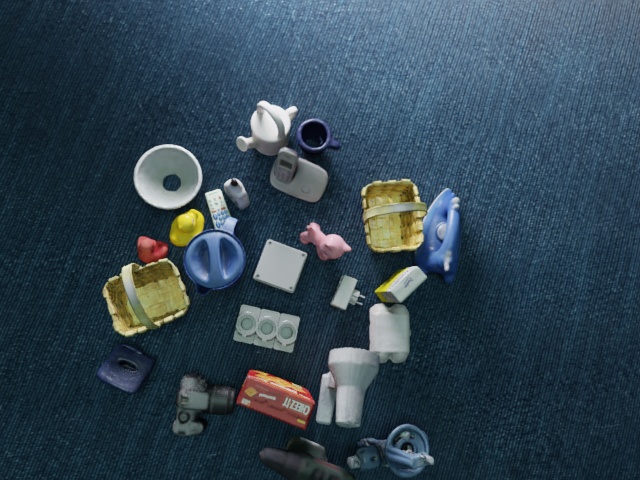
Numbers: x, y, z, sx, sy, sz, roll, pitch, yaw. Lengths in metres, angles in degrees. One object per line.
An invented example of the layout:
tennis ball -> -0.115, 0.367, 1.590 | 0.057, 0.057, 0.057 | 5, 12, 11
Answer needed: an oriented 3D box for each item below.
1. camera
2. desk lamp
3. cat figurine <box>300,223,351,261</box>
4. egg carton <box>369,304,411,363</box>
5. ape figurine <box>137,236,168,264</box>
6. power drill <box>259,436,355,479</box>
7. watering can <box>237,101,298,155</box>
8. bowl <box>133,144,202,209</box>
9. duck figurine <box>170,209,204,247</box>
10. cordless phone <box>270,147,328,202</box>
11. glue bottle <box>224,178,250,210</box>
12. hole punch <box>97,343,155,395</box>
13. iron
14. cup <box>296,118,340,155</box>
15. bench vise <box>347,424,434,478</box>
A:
camera -> -0.275, 0.400, 1.376 | 0.137, 0.100, 0.143 | 7, 81, -5
desk lamp -> 0.065, 0.355, 1.361 | 0.118, 0.213, 0.203 | 9, 81, -4
cat figurine -> 0.013, 0.005, 1.453 | 0.128, 0.117, 0.067 | 39, 80, 1
egg carton -> 0.177, 0.238, 1.462 | 0.107, 0.069, 0.150 | 1, 82, -6
ape figurine -> -0.422, 0.020, 1.418 | 0.076, 0.092, 0.078 | -43, 88, -10
power drill -> -0.035, 0.521, 1.329 | 0.229, 0.208, 0.076 | 22, 80, -2
watering can -> -0.128, -0.281, 1.440 | 0.101, 0.194, 0.173 | 30, 80, -1
bowl -> -0.380, -0.153, 1.456 | 0.167, 0.074, 0.167 | 1, 82, -6
duck figurine -> -0.338, -0.034, 1.438 | 0.077, 0.086, 0.105 | 36, 80, 0
cordless phone -> -0.049, -0.170, 1.437 | 0.147, 0.185, 0.094 | 20, 80, -3
glue bottle -> -0.208, -0.126, 1.420 | 0.037, 0.173, 0.078 | -39, 87, -9
hole punch -> -0.465, 0.307, 1.374 | 0.108, 0.091, 0.101 | 26, 80, -2
iron -> 0.326, -0.025, 1.478 | 0.118, 0.141, 0.258 | 12, 81, -4
cup -> -0.006, -0.256, 1.499 | 0.118, 0.095, 0.092 | 21, 80, -2
bench vise -> 0.178, 0.519, 1.346 | 0.207, 0.219, 0.121 | -28, 85, -9
